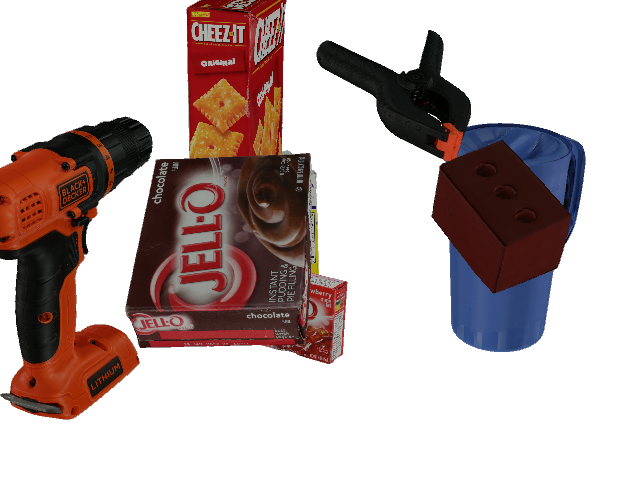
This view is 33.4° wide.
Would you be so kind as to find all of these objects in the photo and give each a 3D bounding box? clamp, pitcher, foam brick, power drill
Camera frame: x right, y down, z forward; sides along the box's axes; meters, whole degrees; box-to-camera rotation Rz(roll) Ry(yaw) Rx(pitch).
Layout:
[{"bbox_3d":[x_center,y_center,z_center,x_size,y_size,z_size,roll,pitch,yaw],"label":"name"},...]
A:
[{"bbox_3d":[0.067,-0.128,0.911,0.120,0.039,0.171,-8,40,-9],"label":"clamp"},{"bbox_3d":[0.214,-0.004,1.201,0.149,0.243,0.145,5,27,13],"label":"pitcher"},{"bbox_3d":[0.116,-0.015,0.693,0.053,0.078,0.051,-22,-36,-20],"label":"foam brick"},{"bbox_3d":[-0.173,0.016,0.757,0.057,0.188,0.184,8,24,24],"label":"power drill"}]

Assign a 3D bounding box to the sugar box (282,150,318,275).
[{"bbox_3d":[-0.037,-0.010,1.282,0.048,0.176,0.093,-13,25,-19],"label":"sugar box"}]

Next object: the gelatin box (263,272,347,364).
[{"bbox_3d":[-0.022,0.066,0.974,0.089,0.073,0.030,13,20,26],"label":"gelatin box"}]

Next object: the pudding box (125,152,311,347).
[{"bbox_3d":[-0.050,0.004,0.575,0.090,0.113,0.039,-1,-44,5],"label":"pudding box"}]

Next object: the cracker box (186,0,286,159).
[{"bbox_3d":[-0.081,-0.142,1.091,0.072,0.214,0.164,6,22,8],"label":"cracker box"}]
